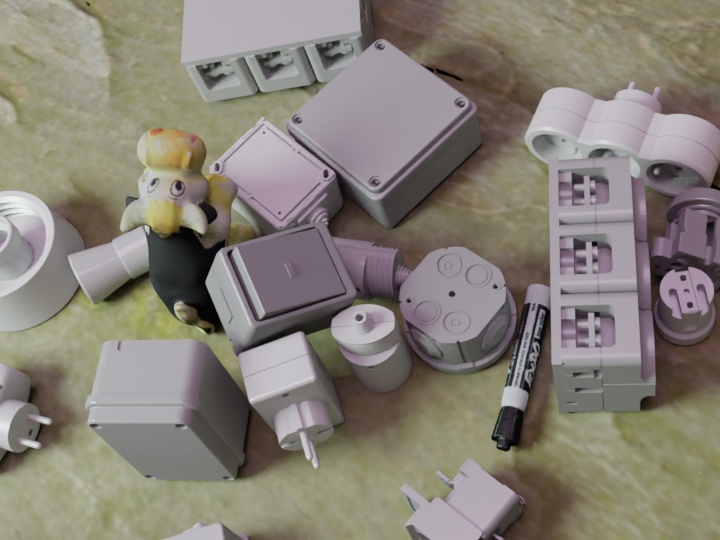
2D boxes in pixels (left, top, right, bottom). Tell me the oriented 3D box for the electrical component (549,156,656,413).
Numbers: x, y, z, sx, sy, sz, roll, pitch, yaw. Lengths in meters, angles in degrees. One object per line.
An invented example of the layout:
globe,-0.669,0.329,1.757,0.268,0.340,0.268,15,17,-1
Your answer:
electrical component,0.161,0.010,0.716,0.062,0.089,0.150,-2,62,13

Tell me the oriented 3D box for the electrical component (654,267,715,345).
electrical component,0.218,0.023,0.720,0.040,0.046,0.040,-6,61,11

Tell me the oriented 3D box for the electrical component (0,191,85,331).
electrical component,-0.281,-0.012,0.856,0.108,0.060,0.108,-6,61,11

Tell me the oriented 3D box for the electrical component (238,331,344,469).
electrical component,-0.041,0.097,0.725,0.047,0.083,0.075,-20,60,2

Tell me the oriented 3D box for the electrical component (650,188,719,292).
electrical component,0.234,-0.022,0.738,0.066,0.048,0.055,17,63,-4

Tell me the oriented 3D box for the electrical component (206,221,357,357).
electrical component,-0.047,0.009,0.730,0.096,0.061,0.061,-17,72,-25

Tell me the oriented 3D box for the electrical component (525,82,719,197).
electrical component,0.199,-0.107,0.791,0.138,0.052,0.073,17,68,22

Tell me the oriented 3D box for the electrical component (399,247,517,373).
electrical component,0.068,0.028,0.753,0.080,0.051,0.080,-6,61,11

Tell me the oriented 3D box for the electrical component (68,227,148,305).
electrical component,-0.189,-0.007,0.843,0.065,0.044,0.044,-28,59,-7

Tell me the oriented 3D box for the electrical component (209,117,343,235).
electrical component,-0.058,-0.058,0.829,0.096,0.061,0.061,39,76,21

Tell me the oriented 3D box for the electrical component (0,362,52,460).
electrical component,-0.265,0.112,0.795,0.079,0.044,0.077,11,66,19

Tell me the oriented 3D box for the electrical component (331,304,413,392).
electrical component,0.008,0.049,0.739,0.043,0.081,0.043,-6,62,11

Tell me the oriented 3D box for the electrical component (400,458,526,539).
electrical component,0.069,0.159,0.688,0.081,0.042,0.063,36,74,27

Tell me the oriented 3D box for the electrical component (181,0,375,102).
electrical component,-0.067,-0.201,0.902,0.150,0.061,0.089,-8,61,10

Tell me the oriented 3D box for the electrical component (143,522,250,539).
electrical component,-0.114,0.219,0.697,0.100,0.048,0.099,-18,59,6

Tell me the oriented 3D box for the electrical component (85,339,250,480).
electrical component,-0.127,0.097,0.729,0.078,0.113,0.057,-2,59,13

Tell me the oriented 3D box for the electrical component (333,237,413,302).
electrical component,0.000,0.000,0.789,0.081,0.043,0.043,8,65,18

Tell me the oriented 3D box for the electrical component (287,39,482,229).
electrical component,0.020,-0.107,0.833,0.109,0.056,0.109,-43,61,-10
